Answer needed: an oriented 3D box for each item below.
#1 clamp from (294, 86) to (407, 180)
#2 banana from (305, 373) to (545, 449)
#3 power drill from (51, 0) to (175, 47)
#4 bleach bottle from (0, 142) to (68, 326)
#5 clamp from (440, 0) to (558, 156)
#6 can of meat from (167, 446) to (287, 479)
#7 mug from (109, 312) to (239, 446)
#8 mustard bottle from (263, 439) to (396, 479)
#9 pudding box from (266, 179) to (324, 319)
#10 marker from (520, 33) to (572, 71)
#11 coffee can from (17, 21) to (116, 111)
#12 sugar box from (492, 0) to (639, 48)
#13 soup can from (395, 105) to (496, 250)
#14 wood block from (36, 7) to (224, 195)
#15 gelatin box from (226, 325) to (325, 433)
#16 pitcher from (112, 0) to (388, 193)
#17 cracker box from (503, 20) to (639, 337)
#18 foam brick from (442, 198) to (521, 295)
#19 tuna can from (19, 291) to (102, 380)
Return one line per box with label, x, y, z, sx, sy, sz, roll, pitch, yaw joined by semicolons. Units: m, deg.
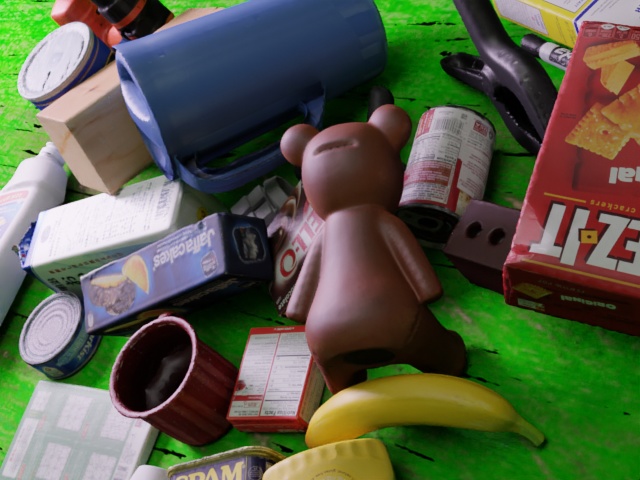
clamp;0.034;-0.048;0.954;0.120;0.039;0.171;-41;42;29
banana;0.060;0.128;0.777;0.198;0.069;0.037;-7;24;35
power drill;-0.240;-0.256;1.228;0.188;0.184;0.057;18;70;54
bleach bottle;-0.359;-0.002;1.208;0.103;0.068;0.250;1;58;38
clamp;0.151;-0.133;0.884;0.036;0.164;0.210;-29;66;-5
can of meat;-0.072;0.216;0.827;0.102;0.057;0.084;-19;52;27
mug;-0.120;0.116;0.918;0.093;0.081;0.117;-28;46;18
mustard bottle;0.023;0.235;0.730;0.096;0.058;0.191;-15;51;-1
pudding box;-0.006;0.001;0.921;0.114;0.039;0.090;-56;37;26
marker;0.213;-0.150;0.902;0.020;0.020;0.121;-48;43;-2
coffee can;-0.245;-0.156;1.174;0.103;0.140;0.103;-21;49;25
sugar box;0.235;-0.206;0.904;0.093;0.048;0.176;-42;45;-7
soup can;0.103;-0.052;0.879;0.069;0.068;0.102;-3;57;36
wood block;-0.172;-0.147;1.096;0.205;0.090;0.091;-40;29;-20
gelatin box;-0.032;0.116;0.888;0.073;0.030;0.089;-7;55;33
pitcher;-0.058;-0.152;0.995;0.242;0.149;0.145;-25;19;-13
cracker box;0.234;-0.043;0.733;0.164;0.072;0.213;13;65;20
foam brick;0.144;0.010;0.813;0.078;0.051;0.053;18;71;44
tuna can;-0.262;0.095;1.079;0.086;0.033;0.086;-21;49;25
